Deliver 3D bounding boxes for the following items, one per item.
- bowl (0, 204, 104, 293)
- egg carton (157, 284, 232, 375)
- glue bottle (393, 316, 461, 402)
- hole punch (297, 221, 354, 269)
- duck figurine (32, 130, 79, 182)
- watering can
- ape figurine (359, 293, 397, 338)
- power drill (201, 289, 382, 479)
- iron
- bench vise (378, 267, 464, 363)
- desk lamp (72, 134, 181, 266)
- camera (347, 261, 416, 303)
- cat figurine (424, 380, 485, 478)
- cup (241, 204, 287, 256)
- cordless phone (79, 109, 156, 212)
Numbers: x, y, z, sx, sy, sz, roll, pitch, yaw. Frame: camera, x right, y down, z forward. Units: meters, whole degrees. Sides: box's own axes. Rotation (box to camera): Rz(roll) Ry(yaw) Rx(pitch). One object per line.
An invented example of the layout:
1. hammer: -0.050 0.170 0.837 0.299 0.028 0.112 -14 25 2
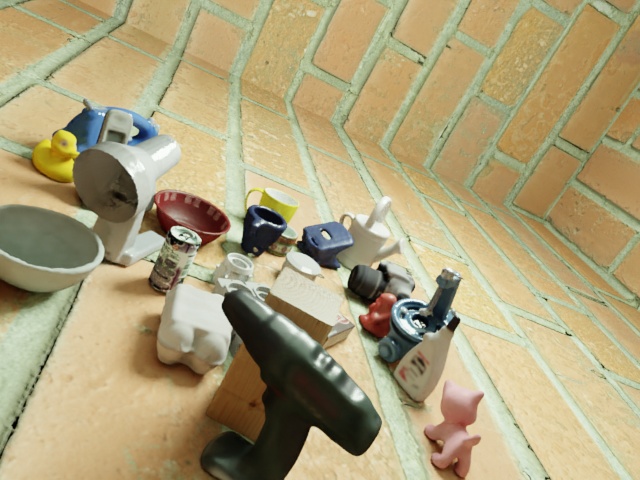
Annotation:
1. bowl: -0.398 0.023 0.807 0.168 0.074 0.167 25 21 -10
2. egg carton: -0.184 0.129 0.847 0.107 0.069 0.150 22 22 -19
3. glue bottle: 0.201 0.203 1.025 0.037 0.173 0.078 7 30 -45
4. hole punch: 0.012 0.005 1.356 0.101 0.091 0.108 13 26 -36
5. duck figurine: -0.503 -0.172 1.106 0.104 0.086 0.078 38 22 22
6. watering can: 0.130 -0.018 1.415 0.173 0.194 0.101 28 21 -4
7. ape figurine: 0.125 0.148 1.171 0.076 0.092 0.078 36 22 19
8. power drill: -0.054 0.195 0.667 0.229 0.208 0.076 32 21 8
9. iron: -0.428 -0.225 1.245 0.118 0.141 0.259 40 23 27
10. bench vise: 0.218 0.137 1.136 0.121 0.219 0.208 35 21 15
11. desk lamp: -0.313 -0.071 0.938 0.118 0.213 0.203 31 21 5
12. camera: 0.137 0.092 1.301 0.137 0.100 0.143 24 21 -13
13. cat figurine: 0.227 0.294 0.928 0.067 0.117 0.127 23 21 -14
14. cup: -0.131 -0.011 1.201 0.091 0.095 0.118 31 21 6
15. cordless phone: -0.367 -0.147 1.084 0.148 0.185 0.094 7 30 -45
